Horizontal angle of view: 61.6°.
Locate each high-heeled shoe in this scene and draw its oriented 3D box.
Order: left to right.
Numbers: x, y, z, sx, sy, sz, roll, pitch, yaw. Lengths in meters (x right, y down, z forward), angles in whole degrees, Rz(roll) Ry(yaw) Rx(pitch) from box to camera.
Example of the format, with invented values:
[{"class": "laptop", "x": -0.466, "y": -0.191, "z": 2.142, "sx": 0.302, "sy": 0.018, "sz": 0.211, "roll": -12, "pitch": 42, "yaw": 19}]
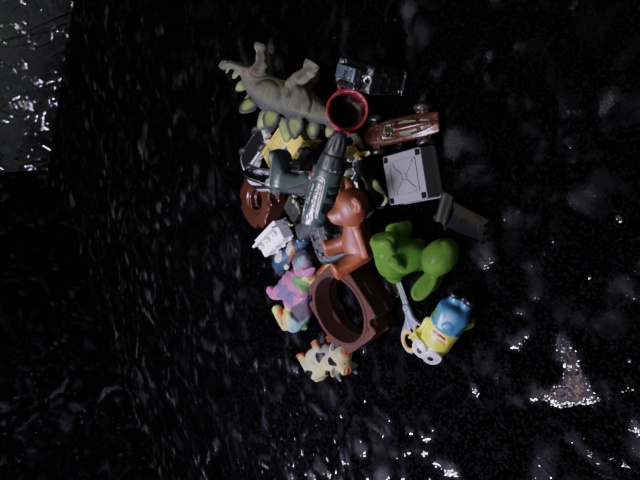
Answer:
[{"class": "high-heeled shoe", "x": -0.076, "y": -0.157, "z": 1.366, "sx": 0.249, "sy": 0.145, "sz": 0.086, "roll": -5, "pitch": 66, "yaw": 43}]

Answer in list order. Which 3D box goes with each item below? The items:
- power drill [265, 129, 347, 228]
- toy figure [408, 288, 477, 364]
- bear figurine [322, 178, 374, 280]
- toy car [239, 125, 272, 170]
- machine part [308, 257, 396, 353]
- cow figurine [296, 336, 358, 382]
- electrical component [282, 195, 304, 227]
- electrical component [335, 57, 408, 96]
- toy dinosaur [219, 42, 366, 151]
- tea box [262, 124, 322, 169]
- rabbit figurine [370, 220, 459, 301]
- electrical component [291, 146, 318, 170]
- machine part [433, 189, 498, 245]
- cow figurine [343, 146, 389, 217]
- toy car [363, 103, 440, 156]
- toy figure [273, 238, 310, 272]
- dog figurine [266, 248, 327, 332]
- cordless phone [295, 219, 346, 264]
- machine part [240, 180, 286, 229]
[{"class": "power drill", "x": -0.030, "y": -0.156, "z": 1.247, "sx": 0.208, "sy": 0.086, "sz": 0.231, "roll": 21, "pitch": 109, "yaw": 36}, {"class": "toy figure", "x": 0.259, "y": 0.180, "z": 1.104, "sx": 0.082, "sy": 0.089, "sz": 0.180, "roll": 48, "pitch": 122, "yaw": 39}, {"class": "bear figurine", "x": 0.057, "y": -0.026, "z": 1.177, "sx": 0.195, "sy": 0.132, "sz": 0.120, "roll": 66, "pitch": -179, "yaw": -46}, {"class": "toy car", "x": -0.184, "y": -0.263, "z": 1.559, "sx": 0.201, "sy": 0.056, "sz": 0.073, "roll": -42, "pitch": 64, "yaw": 54}, {"class": "machine part", "x": 0.072, "y": 0.156, "z": 1.301, "sx": 0.201, "sy": 0.087, "sz": 0.201, "roll": 57, "pitch": 141, "yaw": 15}, {"class": "cow figurine", "x": 0.023, "y": 0.320, "z": 1.417, "sx": 0.195, "sy": 0.085, "sz": 0.127, "roll": -47, "pitch": 64, "yaw": 48}, {"class": "electrical component", "x": -0.071, "y": -0.084, "z": 1.477, "sx": 0.078, "sy": 0.045, "sz": 0.102, "roll": 58, "pitch": 136, "yaw": 23}, {"class": "electrical component", "x": 0.101, "y": -0.347, "z": 1.141, "sx": 0.115, "sy": 0.134, "sz": 0.058, "roll": 32, "pitch": 120, "yaw": 41}, {"class": "toy dinosaur", "x": -0.069, "y": -0.343, "z": 1.320, "sx": 0.472, "sy": 0.105, "sz": 0.198, "roll": 26, "pitch": 94, "yaw": 19}, {"class": "tea box", "x": -0.078, "y": -0.248, "z": 1.432, "sx": 0.169, "sy": 0.068, "sz": 0.098, "roll": -47, "pitch": 62, "yaw": 44}, {"class": "rabbit figurine", "x": 0.205, "y": 0.044, "z": 1.118, "sx": 0.170, "sy": 0.121, "sz": 0.159, "roll": 1, "pitch": 103, "yaw": 35}, {"class": "electrical component", "x": -0.034, "y": -0.211, "z": 1.372, "sx": 0.021, "sy": 0.094, "sz": 0.063, "roll": 44, "pitch": 115, "yaw": 25}, {"class": "machine part", "x": 0.285, "y": -0.044, "z": 1.058, "sx": 0.139, "sy": 0.039, "sz": 0.084, "roll": 39, "pitch": 121, "yaw": 41}, {"class": "cow figurine", "x": 0.097, "y": -0.142, "z": 1.201, "sx": 0.167, "sy": 0.068, "sz": 0.098, "roll": 64, "pitch": 166, "yaw": 5}, {"class": "toy car", "x": 0.169, "y": -0.234, "z": 1.148, "sx": 0.202, "sy": 0.053, "sz": 0.089, "roll": 0, "pitch": 95, "yaw": 52}, {"class": "toy figure", "x": -0.081, "y": 0.038, "z": 1.505, "sx": 0.064, "sy": 0.058, "sz": 0.154, "roll": 59, "pitch": 136, "yaw": 16}, {"class": "dog figurine", "x": -0.042, "y": 0.131, "z": 1.442, "sx": 0.219, "sy": 0.108, "sz": 0.191, "roll": -38, "pitch": 68, "yaw": 45}, {"class": "cordless phone", "x": -0.002, "y": -0.004, "z": 1.378, "sx": 0.184, "sy": 0.089, "sz": 0.146, "roll": -23, "pitch": 82, "yaw": 52}, {"class": "machine part", "x": -0.174, "y": -0.120, "z": 1.586, "sx": 0.180, "sy": 0.056, "sz": 0.179, "roll": 15, "pitch": 109, "yaw": 50}]
